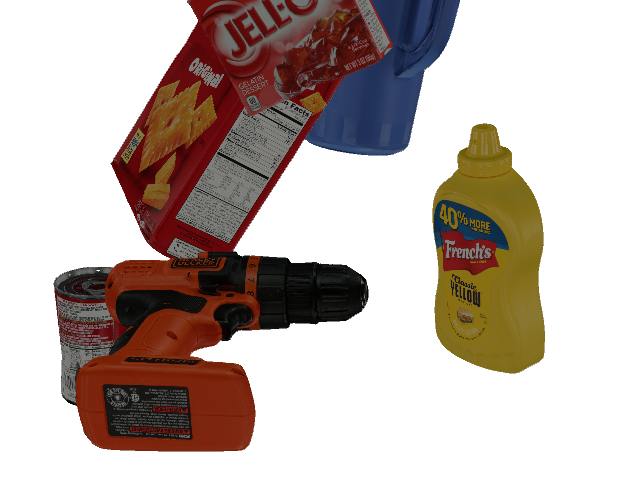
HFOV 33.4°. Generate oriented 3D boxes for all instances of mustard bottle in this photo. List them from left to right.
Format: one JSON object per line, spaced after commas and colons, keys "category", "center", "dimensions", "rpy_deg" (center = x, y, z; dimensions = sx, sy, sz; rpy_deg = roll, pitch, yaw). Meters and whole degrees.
{"category": "mustard bottle", "center": [0.130, 0.003, 0.832], "dimensions": [0.058, 0.192, 0.096], "rpy_deg": [-20, 28, -32]}

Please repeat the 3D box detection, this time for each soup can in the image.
{"category": "soup can", "center": [-0.187, 0.081, 0.897], "dimensions": [0.068, 0.102, 0.068], "rpy_deg": [1, 18, -1]}

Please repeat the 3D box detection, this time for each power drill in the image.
{"category": "power drill", "center": [-0.065, 0.063, 0.684], "dimensions": [0.184, 0.057, 0.187], "rpy_deg": [-2, 21, 7]}

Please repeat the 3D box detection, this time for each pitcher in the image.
{"category": "pitcher", "center": [0.053, -0.203, 0.980], "dimensions": [0.145, 0.243, 0.149], "rpy_deg": [9, 15, 4]}

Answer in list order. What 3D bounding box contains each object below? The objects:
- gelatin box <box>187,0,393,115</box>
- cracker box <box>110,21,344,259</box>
{"category": "gelatin box", "center": [-0.017, -0.117, 0.575], "dimensions": [0.089, 0.073, 0.030], "rpy_deg": [-19, 19, 28]}
{"category": "cracker box", "center": [-0.075, -0.104, 0.836], "dimensions": [0.072, 0.214, 0.164], "rpy_deg": [25, 16, -30]}
